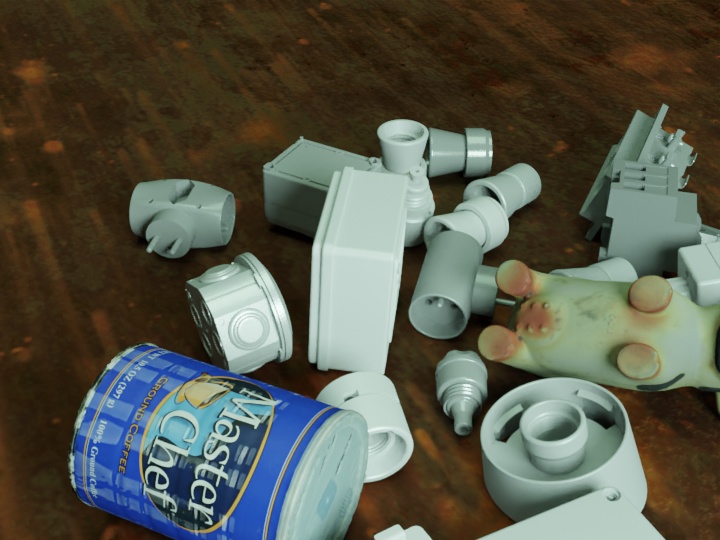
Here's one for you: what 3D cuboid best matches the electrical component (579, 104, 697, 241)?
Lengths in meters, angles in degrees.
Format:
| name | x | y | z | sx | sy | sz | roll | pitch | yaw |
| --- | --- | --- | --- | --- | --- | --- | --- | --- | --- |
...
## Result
| name | x | y | z | sx | sy | sz | roll | pitch | yaw |
| --- | --- | --- | --- | --- | --- | --- | --- | --- | --- |
| electrical component | 0.238 | -0.077 | 0.909 | 0.063 | 0.078 | 0.121 | 32 | 42 | 4 |

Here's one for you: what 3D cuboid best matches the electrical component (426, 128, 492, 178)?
| name | x | y | z | sx | sy | sz | roll | pitch | yaw |
| --- | --- | --- | --- | --- | --- | --- | --- | --- | --- |
| electrical component | 0.088 | -0.105 | 0.964 | 0.055 | 0.045 | 0.045 | 0 | 36 | -1 |

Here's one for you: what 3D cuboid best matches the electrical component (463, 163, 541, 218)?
| name | x | y | z | sx | sy | sz | roll | pitch | yaw |
| --- | --- | --- | --- | --- | --- | --- | --- | --- | --- |
| electrical component | 0.124 | -0.065 | 0.914 | 0.044 | 0.044 | 0.065 | 27 | 39 | 32 |

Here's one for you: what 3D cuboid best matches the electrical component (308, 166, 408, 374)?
| name | x | y | z | sx | sy | sz | roll | pitch | yaw |
| --- | --- | --- | --- | --- | --- | --- | --- | --- | --- |
| electrical component | 0.000 | 0.000 | 0.765 | 0.056 | 0.108 | 0.108 | 7 | 37 | 4 |

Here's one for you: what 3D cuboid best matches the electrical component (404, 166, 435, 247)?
| name | x | y | z | sx | sy | sz | roll | pitch | yaw |
| --- | --- | --- | --- | --- | --- | --- | --- | --- | --- |
| electrical component | 0.041 | -0.053 | 0.869 | 0.040 | 0.078 | 0.040 | 4 | 52 | -4 |

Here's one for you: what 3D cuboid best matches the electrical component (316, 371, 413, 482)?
| name | x | y | z | sx | sy | sz | roll | pitch | yaw |
| --- | --- | --- | --- | --- | --- | --- | --- | --- | --- |
| electrical component | 0.003 | 0.100 | 0.675 | 0.055 | 0.055 | 0.047 | -10 | 41 | -14 |

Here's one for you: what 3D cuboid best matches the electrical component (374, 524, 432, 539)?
| name | x | y | z | sx | sy | sz | roll | pitch | yaw |
| --- | --- | --- | --- | --- | --- | --- | --- | --- | --- |
| electrical component | -0.009 | 0.185 | 0.549 | 0.121 | 0.063 | 0.079 | -20 | 41 | -25 |

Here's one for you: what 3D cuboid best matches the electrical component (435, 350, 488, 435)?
| name | x | y | z | sx | sy | sz | roll | pitch | yaw |
| --- | --- | --- | --- | --- | --- | --- | --- | --- | --- |
| electrical component | 0.068 | 0.083 | 0.714 | 0.035 | 0.035 | 0.061 | 2 | 39 | 2 |

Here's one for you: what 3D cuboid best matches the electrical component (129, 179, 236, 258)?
| name | x | y | z | sx | sy | sz | roll | pitch | yaw |
| --- | --- | --- | --- | --- | --- | --- | --- | --- | --- |
| electrical component | -0.148 | -0.036 | 0.867 | 0.077 | 0.043 | 0.079 | 7 | 36 | 8 |

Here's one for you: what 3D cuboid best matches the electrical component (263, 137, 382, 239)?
| name | x | y | z | sx | sy | sz | roll | pitch | yaw |
| --- | --- | --- | --- | --- | --- | --- | --- | --- | --- |
| electrical component | -0.025 | -0.060 | 0.886 | 0.096 | 0.061 | 0.061 | 19 | 40 | 23 |

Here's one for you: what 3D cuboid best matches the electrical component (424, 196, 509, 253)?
| name | x | y | z | sx | sy | sz | roll | pitch | yaw |
| --- | --- | --- | --- | --- | --- | --- | --- | --- | --- |
| electrical component | 0.086 | -0.031 | 0.862 | 0.055 | 0.045 | 0.045 | -26 | 44 | -33 |

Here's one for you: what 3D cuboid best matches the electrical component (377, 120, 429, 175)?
| name | x | y | z | sx | sy | sz | roll | pitch | yaw |
| --- | --- | --- | --- | --- | --- | --- | --- | --- | --- |
| electrical component | 0.037 | -0.098 | 0.944 | 0.045 | 0.055 | 0.045 | 0 | 36 | 0 |

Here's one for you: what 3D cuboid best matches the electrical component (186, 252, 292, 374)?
| name | x | y | z | sx | sy | sz | roll | pitch | yaw |
| --- | --- | --- | --- | --- | --- | --- | --- | --- | --- |
| electrical component | -0.083 | 0.032 | 0.745 | 0.051 | 0.080 | 0.080 | -22 | 41 | -19 |

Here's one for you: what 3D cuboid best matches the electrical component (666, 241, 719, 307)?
| name | x | y | z | sx | sy | sz | roll | pitch | yaw |
| --- | --- | --- | --- | --- | --- | --- | --- | --- | --- |
| electrical component | 0.236 | 0.023 | 0.773 | 0.077 | 0.065 | 0.047 | -10 | 35 | 2 |

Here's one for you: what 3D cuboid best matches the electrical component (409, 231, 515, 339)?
| name | x | y | z | sx | sy | sz | roll | pitch | yaw |
| --- | --- | --- | --- | --- | --- | --- | --- | --- | --- |
| electrical component | 0.082 | 0.014 | 0.800 | 0.079 | 0.044 | 0.077 | 10 | 41 | 9 |

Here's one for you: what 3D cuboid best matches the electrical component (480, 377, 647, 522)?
| name | x | y | z | sx | sy | sz | roll | pitch | yaw |
| --- | --- | --- | --- | --- | --- | --- | --- | --- | --- |
| electrical component | 0.125 | 0.116 | 0.666 | 0.099 | 0.064 | 0.099 | -11 | 35 | 8 |

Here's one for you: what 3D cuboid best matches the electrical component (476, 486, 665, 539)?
| name | x | y | z | sx | sy | sz | roll | pitch | yaw |
| --- | --- | --- | --- | --- | --- | --- | --- | --- | --- |
| electrical component | 0.119 | 0.181 | 0.562 | 0.109 | 0.056 | 0.108 | -16 | 39 | -21 |

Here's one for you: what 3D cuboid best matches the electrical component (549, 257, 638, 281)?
| name | x | y | z | sx | sy | sz | roll | pitch | yaw |
| --- | --- | --- | --- | --- | --- | --- | --- | --- | --- |
| electrical component | 0.176 | 0.014 | 0.806 | 0.065 | 0.044 | 0.044 | -16 | 39 | -29 |
